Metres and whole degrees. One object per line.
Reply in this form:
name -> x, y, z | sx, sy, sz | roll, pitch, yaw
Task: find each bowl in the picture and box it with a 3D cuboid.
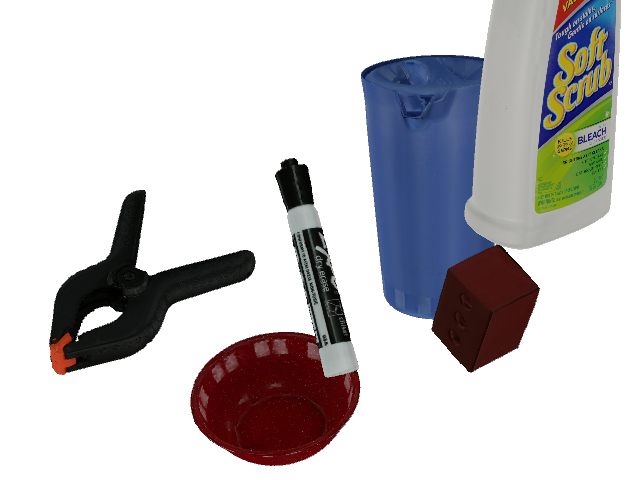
bowl -> -0.040, 0.161, 1.019 | 0.162, 0.055, 0.162 | -5, 37, 3

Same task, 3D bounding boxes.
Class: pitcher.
pitcher -> 0.114, -0.056, 1.039 | 0.149, 0.243, 0.145 | -15, 26, -24

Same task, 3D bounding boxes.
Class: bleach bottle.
bleach bottle -> 0.144, -0.125, 0.680 | 0.102, 0.251, 0.068 | -19, 32, -26

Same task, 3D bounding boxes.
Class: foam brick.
foam brick -> 0.128, 0.053, 0.832 | 0.051, 0.078, 0.053 | -22, 52, -25

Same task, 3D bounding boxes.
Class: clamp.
clamp -> -0.145, 0.028, 0.796 | 0.120, 0.039, 0.171 | 32, 49, 27

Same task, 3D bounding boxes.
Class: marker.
marker -> -0.003, 0.013, 0.578 | 0.020, 0.121, 0.020 | -14, -12, -3
